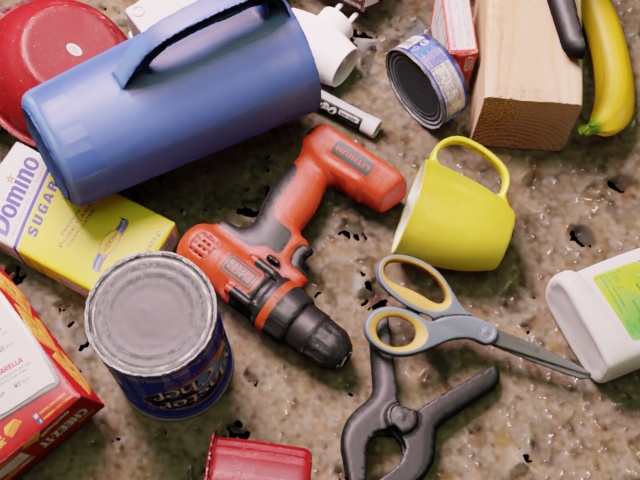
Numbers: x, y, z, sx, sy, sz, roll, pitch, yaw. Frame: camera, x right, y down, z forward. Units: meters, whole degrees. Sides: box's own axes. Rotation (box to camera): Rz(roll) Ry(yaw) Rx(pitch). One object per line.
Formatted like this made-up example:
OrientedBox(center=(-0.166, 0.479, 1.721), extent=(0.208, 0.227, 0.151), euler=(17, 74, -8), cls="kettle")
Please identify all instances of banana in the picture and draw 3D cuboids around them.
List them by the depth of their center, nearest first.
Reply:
OrientedBox(center=(0.271, -0.173, 1.018), extent=(0.037, 0.069, 0.198), euler=(-19, 55, 35), cls="banana")

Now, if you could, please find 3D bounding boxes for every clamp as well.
OrientedBox(center=(0.078, 0.152, 0.896), extent=(0.120, 0.039, 0.171), euler=(15, 67, 11), cls="clamp")
OrientedBox(center=(0.211, -0.267, 0.972), extent=(0.210, 0.036, 0.164), euler=(37, 73, 13), cls="clamp")

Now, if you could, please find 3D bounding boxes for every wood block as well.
OrientedBox(center=(0.195, -0.198, 1.013), extent=(0.090, 0.091, 0.206), euler=(5, 67, 2), cls="wood block")

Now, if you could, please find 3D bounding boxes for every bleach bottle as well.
OrientedBox(center=(0.331, 0.032, 0.930), extent=(0.250, 0.068, 0.102), euler=(-23, 69, -11), cls="bleach bottle")

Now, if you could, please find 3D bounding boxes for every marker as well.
OrientedBox(center=(0.004, -0.134, 1.027), extent=(0.121, 0.020, 0.020), euler=(30, 71, 13), cls="marker")

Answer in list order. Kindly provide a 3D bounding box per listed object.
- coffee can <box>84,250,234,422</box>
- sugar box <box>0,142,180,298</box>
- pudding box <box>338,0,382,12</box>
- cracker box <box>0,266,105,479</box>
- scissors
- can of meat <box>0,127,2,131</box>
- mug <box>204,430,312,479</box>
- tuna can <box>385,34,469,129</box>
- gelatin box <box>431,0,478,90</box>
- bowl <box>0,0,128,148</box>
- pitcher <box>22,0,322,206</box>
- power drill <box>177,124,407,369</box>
OrientedBox(center=(-0.127, 0.082, 0.872), extent=(0.103, 0.140, 0.103), euler=(0, 67, 1), cls="coffee can")
OrientedBox(center=(-0.225, -0.010, 0.964), extent=(0.176, 0.048, 0.093), euler=(27, 70, 10), cls="sugar box")
OrientedBox(center=(0.015, -0.288, 1.042), extent=(0.114, 0.090, 0.039), euler=(30, 44, 25), cls="pudding box")
OrientedBox(center=(-0.310, 0.108, 0.894), extent=(0.164, 0.072, 0.214), euler=(-40, 72, -5), cls="cracker box")
OrientedBox(center=(0.123, 0.090, 0.903), extent=(0.202, 0.016, 0.096), euler=(37, 75, 6), cls="scissors")
OrientedBox(center=(-0.341, -0.139, 1.016), extent=(0.084, 0.057, 0.102), euler=(23, 69, 8), cls="can of meat")
OrientedBox(center=(-0.051, 0.211, 0.841), extent=(0.081, 0.093, 0.117), euler=(7, 44, -1), cls="mug")
OrientedBox(center=(0.100, -0.148, 0.996), extent=(0.033, 0.086, 0.086), euler=(-34, 71, -15), cls="tuna can")
OrientedBox(center=(0.129, -0.195, 1.022), extent=(0.030, 0.073, 0.089), euler=(-4, 67, -2), cls="gelatin box")
OrientedBox(center=(-0.236, -0.165, 0.993), extent=(0.161, 0.055, 0.162), euler=(8, 70, -23), cls="bowl")
OrientedBox(center=(-0.130, -0.132, 0.928), extent=(0.242, 0.149, 0.145), euler=(-27, 26, -16), cls="pitcher")
OrientedBox(center=(-0.006, 0.001, 0.949), extent=(0.184, 0.057, 0.187), euler=(36, 72, 13), cls="power drill")
